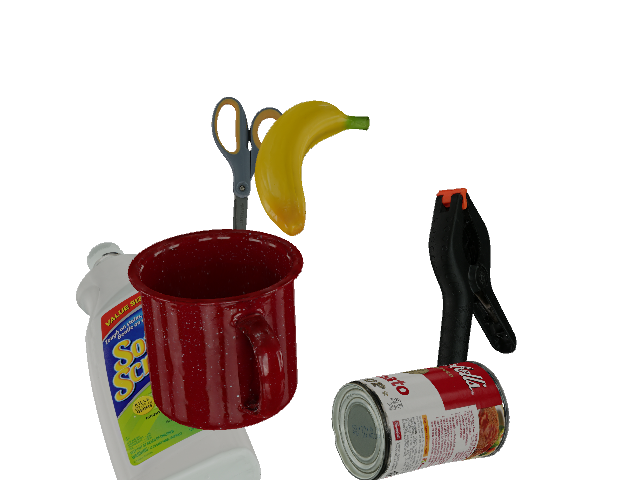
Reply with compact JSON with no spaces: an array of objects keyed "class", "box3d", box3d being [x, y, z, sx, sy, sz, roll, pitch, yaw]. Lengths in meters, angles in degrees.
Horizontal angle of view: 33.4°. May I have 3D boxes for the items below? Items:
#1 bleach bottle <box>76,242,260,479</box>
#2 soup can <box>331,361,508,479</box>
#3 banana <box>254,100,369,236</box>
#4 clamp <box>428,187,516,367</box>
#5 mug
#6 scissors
[{"class":"bleach bottle","box3d":[-0.136,0.095,0.807,0.102,0.068,0.251,-24,49,-11]},{"class":"soup can","box3d":[0.067,0.122,0.724,0.102,0.068,0.069,-5,2,-31]},{"class":"banana","box3d":[-0.017,-0.071,0.877,0.070,0.037,0.197,14,37,13]},{"class":"clamp","box3d":[0.125,0.043,0.949,0.039,0.171,0.120,-11,13,33]},{"class":"mug","box3d":[-0.048,0.053,0.570,0.093,0.081,0.117,-14,26,-26]},{"class":"scissors","box3d":[-0.073,-0.069,1.220,0.096,0.202,0.016,-11,-7,-14]}]
